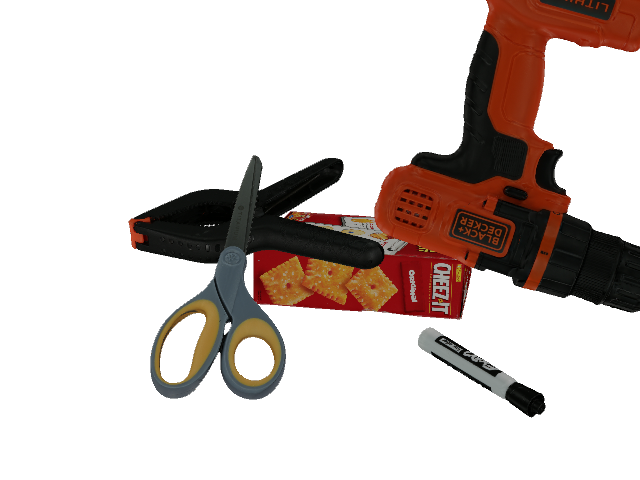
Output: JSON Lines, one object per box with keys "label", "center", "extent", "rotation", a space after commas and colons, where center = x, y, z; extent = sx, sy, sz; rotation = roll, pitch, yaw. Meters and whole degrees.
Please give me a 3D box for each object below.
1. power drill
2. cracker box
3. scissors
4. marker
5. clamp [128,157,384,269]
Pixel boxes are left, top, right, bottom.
{"label": "power drill", "center": [0.143, -0.063, 0.647], "extent": [0.184, 0.188, 0.057], "rotation": [18, 6, 6]}
{"label": "cracker box", "center": [0.051, 0.024, 1.133], "extent": [0.214, 0.072, 0.164], "rotation": [4, 15, 11]}
{"label": "scissors", "center": [-0.046, 0.028, 0.730], "extent": [0.096, 0.201, 0.016], "rotation": [21, -33, 11]}
{"label": "marker", "center": [0.121, 0.099, 0.803], "extent": [0.020, 0.020, 0.121], "rotation": [0, 21, -41]}
{"label": "clamp", "center": [-0.058, -0.022, 0.927], "extent": [0.210, 0.036, 0.164], "rotation": [-3, 32, -4]}
